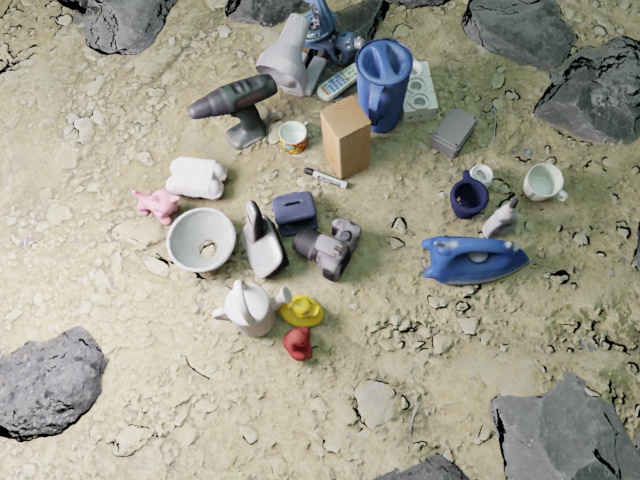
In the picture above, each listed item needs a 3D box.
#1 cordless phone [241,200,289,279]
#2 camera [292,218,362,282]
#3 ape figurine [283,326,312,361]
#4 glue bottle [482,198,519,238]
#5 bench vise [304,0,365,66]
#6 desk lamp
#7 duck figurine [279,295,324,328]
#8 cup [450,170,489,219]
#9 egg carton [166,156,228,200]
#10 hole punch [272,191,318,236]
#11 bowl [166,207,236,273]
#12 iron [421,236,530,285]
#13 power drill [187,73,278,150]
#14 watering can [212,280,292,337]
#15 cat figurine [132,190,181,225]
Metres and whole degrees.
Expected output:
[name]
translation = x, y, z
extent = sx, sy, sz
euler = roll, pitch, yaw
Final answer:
[cordless phone]
translation = -0.137, -0.003, 1.330
extent = 0.094, 0.185, 0.147
euler = -25, 70, -7
[camera]
translation = 0.013, 0.005, 1.365
extent = 0.136, 0.101, 0.143
euler = 25, 72, 12
[ape figurine]
translation = -0.048, 0.227, 1.287
extent = 0.076, 0.092, 0.078
euler = 26, 72, 12
[glue bottle]
translation = 0.431, -0.056, 1.329
extent = 0.078, 0.173, 0.037
euler = -21, 69, -5
[bench vise]
translation = 0.024, -0.582, 1.526
extent = 0.207, 0.220, 0.121
euler = 7, 69, 6
[desk lamp]
translation = -0.072, -0.467, 1.490
extent = 0.117, 0.213, 0.203
euler = 20, 71, 10
[duck figurine]
translation = -0.045, 0.158, 1.317
extent = 0.104, 0.086, 0.077
euler = 13, 70, 8
[cup]
translation = 0.354, -0.102, 1.393
extent = 0.091, 0.095, 0.118
euler = -4, 69, 2
[egg carton]
translation = -0.313, -0.156, 1.459
extent = 0.150, 0.069, 0.107
euler = 6, 69, 5
[hole punch]
translation = -0.065, -0.074, 1.404
extent = 0.108, 0.091, 0.101
euler = -13, 69, -2
[bowl]
translation = -0.281, 0.010, 1.391
extent = 0.167, 0.075, 0.167
euler = -1, 69, 3
[iron]
translation = 0.369, 0.028, 1.317
extent = 0.258, 0.141, 0.118
euler = -2, 69, 2
[power drill]
translation = -0.208, -0.319, 1.443
extent = 0.230, 0.208, 0.075
euler = -32, 71, -9
[watering can]
translation = -0.151, 0.143, 1.270
extent = 0.173, 0.194, 0.100
euler = -34, 71, -10
[cat figurine]
translation = -0.403, -0.094, 1.414
extent = 0.127, 0.118, 0.067
euler = 20, 71, 10
